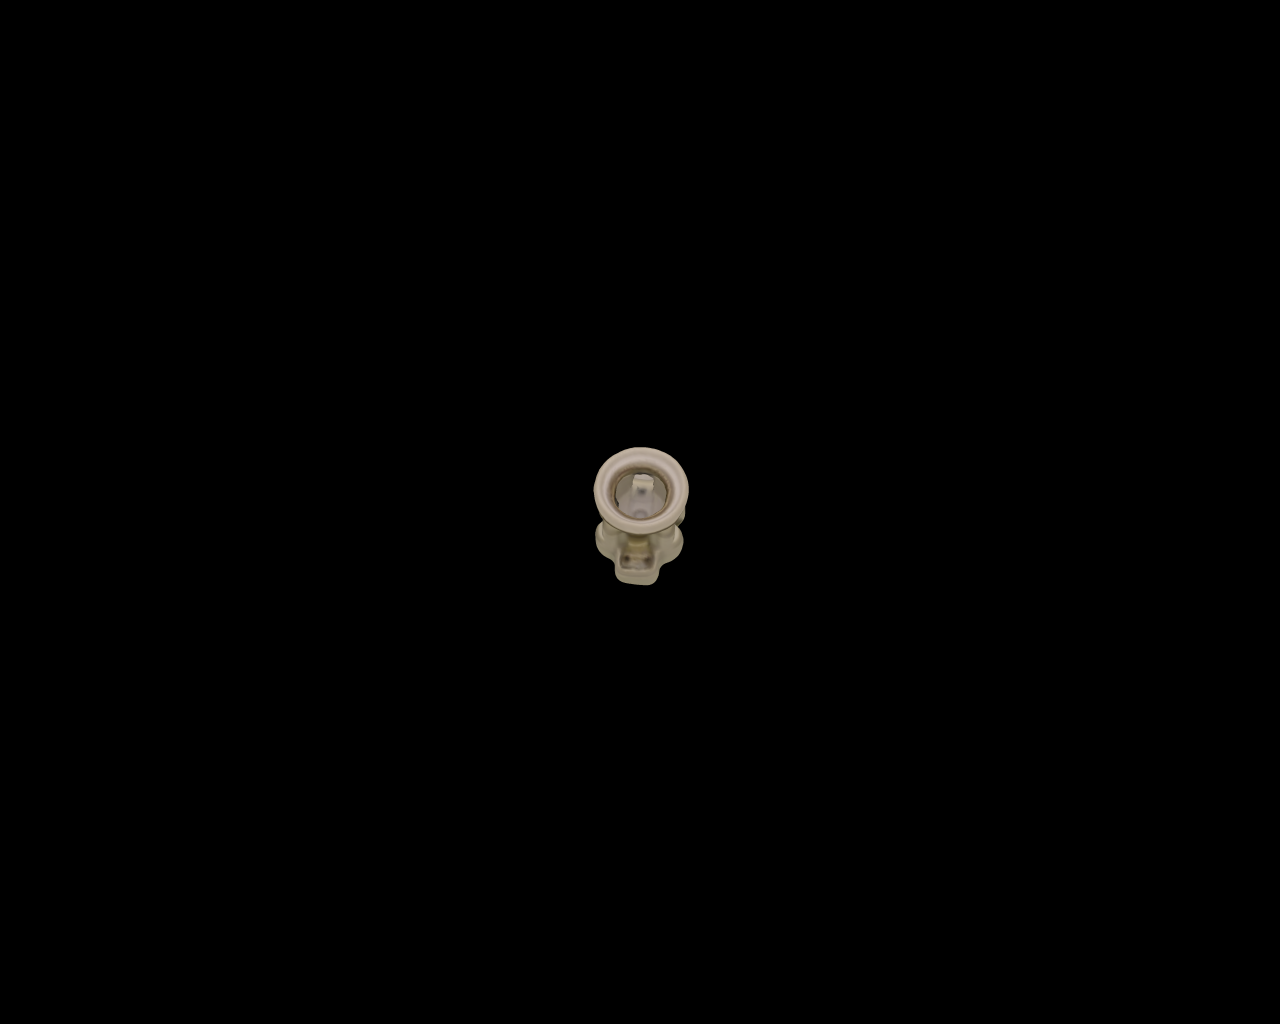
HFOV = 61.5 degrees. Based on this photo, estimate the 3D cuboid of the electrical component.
[{"bbox_3d":[0.001,-0.003,0.650,0.058,0.078,0.056,4,-28,2],"label":"electrical component"}]
